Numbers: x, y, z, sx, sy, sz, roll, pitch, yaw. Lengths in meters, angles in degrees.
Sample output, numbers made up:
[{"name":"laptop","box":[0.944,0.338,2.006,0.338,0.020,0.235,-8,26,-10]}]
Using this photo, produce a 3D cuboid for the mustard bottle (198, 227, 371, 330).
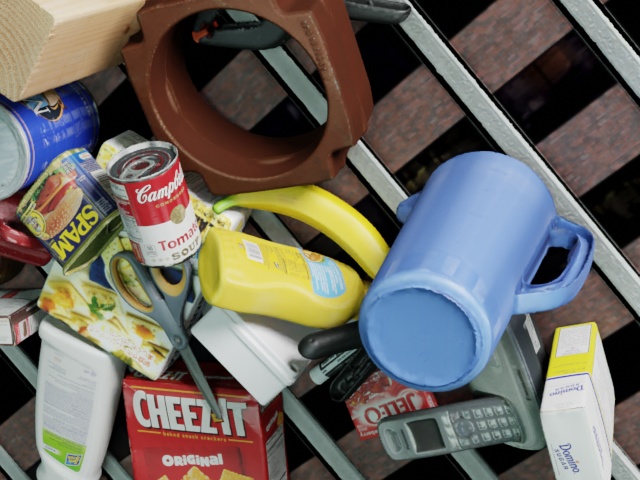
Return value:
[{"name":"mustard bottle","box":[-0.020,0.045,1.040,0.191,0.096,0.058,14,117,-23]}]

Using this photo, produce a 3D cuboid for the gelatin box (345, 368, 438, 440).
[{"name":"gelatin box","box":[0.071,0.161,1.100,0.089,0.030,0.073,-17,102,25]}]

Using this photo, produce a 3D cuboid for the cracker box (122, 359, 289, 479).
[{"name":"cracker box","box":[-0.122,0.245,1.177,0.164,0.072,0.214,2,108,19]}]

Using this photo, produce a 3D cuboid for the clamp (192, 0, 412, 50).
[{"name":"clamp","box":[-0.038,-0.246,0.989,0.210,0.036,0.164,-16,109,27]}]

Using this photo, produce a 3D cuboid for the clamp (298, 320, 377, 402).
[{"name":"clamp","box":[0.064,0.096,1.046,0.171,0.120,0.039,-25,59,-8]}]

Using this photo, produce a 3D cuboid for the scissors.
[{"name":"scissors","box":[-0.134,0.084,1.081,0.096,0.016,0.202,-37,95,26]}]

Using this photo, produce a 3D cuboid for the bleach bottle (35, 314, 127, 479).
[{"name":"bleach bottle","box":[-0.288,0.206,1.229,0.103,0.068,0.251,23,117,12]}]

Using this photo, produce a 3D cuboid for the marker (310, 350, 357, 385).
[{"name":"marker","box":[0.036,0.110,1.101,0.121,0.020,0.020,-41,92,27]}]

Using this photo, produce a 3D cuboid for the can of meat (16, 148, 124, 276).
[{"name":"can of meat","box":[-0.242,-0.029,1.058,0.084,0.057,0.102,48,117,5]}]

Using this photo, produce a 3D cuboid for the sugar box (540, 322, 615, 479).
[{"name":"sugar box","box":[0.233,0.152,0.957,0.048,0.176,0.093,-11,105,23]}]

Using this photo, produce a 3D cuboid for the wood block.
[{"name":"wood block","box":[-0.239,-0.206,0.983,0.090,0.205,0.091,37,116,4]}]

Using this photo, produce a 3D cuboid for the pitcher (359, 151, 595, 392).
[{"name":"pitcher","box":[0.129,0.026,0.912,0.149,0.242,0.145,-37,98,32]}]

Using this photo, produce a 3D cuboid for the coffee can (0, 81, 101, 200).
[{"name":"coffee can","box":[-0.301,-0.107,1.078,0.103,0.140,0.103,7,111,18]}]

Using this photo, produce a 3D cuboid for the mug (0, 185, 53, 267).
[{"name":"mug","box":[-0.315,-0.017,1.123,0.081,0.117,0.093,19,97,-26]}]

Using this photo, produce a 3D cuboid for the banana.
[{"name":"banana","box":[-0.003,-0.017,1.049,0.198,0.037,0.069,23,76,3]}]

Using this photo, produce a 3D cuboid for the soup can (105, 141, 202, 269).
[{"name":"soup can","box":[-0.155,-0.032,1.005,0.069,0.068,0.102,2,126,19]}]

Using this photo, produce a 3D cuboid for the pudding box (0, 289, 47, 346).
[{"name":"pudding box","box":[-0.367,0.086,1.199,0.114,0.090,0.039,-2,107,20]}]
